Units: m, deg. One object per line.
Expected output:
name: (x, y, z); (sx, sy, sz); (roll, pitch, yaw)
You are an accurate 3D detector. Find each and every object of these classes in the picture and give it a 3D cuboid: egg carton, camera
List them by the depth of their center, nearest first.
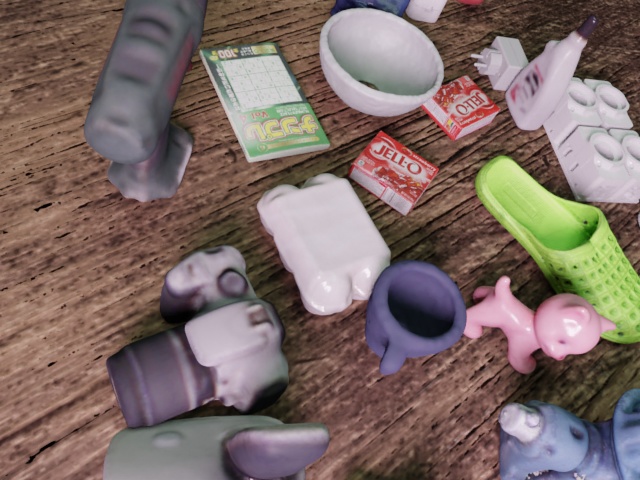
camera: (-0.109, 0.085, 0.483); (0.137, 0.100, 0.143); (-18, 66, -27)
egg carton: (0.005, 0.002, 0.591); (0.107, 0.069, 0.150); (-19, 67, -27)

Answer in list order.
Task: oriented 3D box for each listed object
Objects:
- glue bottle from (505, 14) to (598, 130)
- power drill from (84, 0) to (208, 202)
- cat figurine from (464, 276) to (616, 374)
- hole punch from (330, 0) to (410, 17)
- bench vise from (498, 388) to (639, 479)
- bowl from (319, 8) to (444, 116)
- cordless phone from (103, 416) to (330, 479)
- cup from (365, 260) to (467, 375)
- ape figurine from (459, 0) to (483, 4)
glue bottle: (0.315, -0.231, 0.774); (0.037, 0.173, 0.078); (-3, 60, -19)
power drill: (-0.156, -0.144, 0.544); (0.076, 0.208, 0.229); (14, 56, -9)
cat figurine: (0.226, 0.080, 0.586); (0.128, 0.117, 0.067); (33, 55, 4)
hole punch: (0.082, -0.357, 0.825); (0.108, 0.091, 0.101); (26, 55, -1)
bench vise: (0.265, 0.180, 0.474); (0.208, 0.219, 0.121); (2, 59, -17)
bowl: (0.071, -0.218, 0.746); (0.168, 0.074, 0.167); (8, 57, -13)
cordless phone: (-0.075, 0.152, 0.401); (0.148, 0.185, 0.094); (-1, 60, -19)
cup: (0.075, 0.088, 0.545); (0.091, 0.095, 0.118); (31, 55, 2)
ape figurine: (0.254, -0.432, 0.928); (0.076, 0.092, 0.077); (-12, 64, -24)
